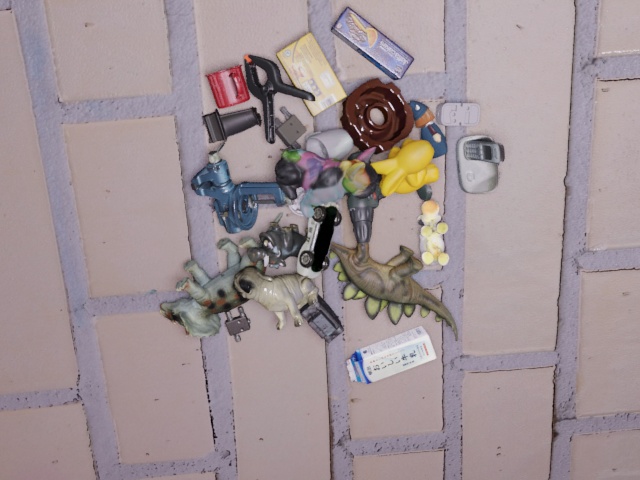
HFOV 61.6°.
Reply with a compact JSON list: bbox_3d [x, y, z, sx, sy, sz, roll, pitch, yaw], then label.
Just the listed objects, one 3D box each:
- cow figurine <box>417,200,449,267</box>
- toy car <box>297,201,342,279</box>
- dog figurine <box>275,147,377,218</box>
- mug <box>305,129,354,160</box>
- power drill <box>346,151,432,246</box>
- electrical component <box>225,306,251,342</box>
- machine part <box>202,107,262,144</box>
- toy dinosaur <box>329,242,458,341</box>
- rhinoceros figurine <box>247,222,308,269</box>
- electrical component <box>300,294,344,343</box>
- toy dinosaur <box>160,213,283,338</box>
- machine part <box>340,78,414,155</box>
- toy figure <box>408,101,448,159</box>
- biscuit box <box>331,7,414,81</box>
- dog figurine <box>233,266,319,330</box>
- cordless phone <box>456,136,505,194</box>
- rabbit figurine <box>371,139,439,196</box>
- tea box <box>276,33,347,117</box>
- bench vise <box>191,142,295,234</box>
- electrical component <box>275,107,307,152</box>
[{"bbox_3d":[0.288,-0.016,1.384,0.068,0.098,0.167,-2,85,2],"label":"cow figurine"},{"bbox_3d":[-0.003,-0.004,1.328,0.073,0.056,0.201,14,91,-45],"label":"toy car"},{"bbox_3d":[0.023,-0.156,1.200,0.219,0.108,0.191,-30,105,42],"label":"dog figurine"},{"bbox_3d":[0.024,-0.232,1.308,0.107,0.110,0.080,-27,135,-32],"label":"mug"},{"bbox_3d":[0.165,-0.113,1.327,0.207,0.086,0.232,-13,81,-2],"label":"power drill"},{"bbox_3d":[-0.217,0.225,1.436,0.063,0.021,0.094,-17,104,0],"label":"electrical component"},{"bbox_3d":[-0.211,-0.285,1.303,0.139,0.039,0.084,-13,99,1],"label":"machine part"},{"bbox_3d":[0.181,0.110,1.398,0.471,0.105,0.198,27,108,0],"label":"toy dinosaur"},{"bbox_3d":[-0.098,0.014,1.323,0.190,0.073,0.112,-8,111,-48],"label":"rhinoceros figurine"},{"bbox_3d":[0.003,0.199,1.387,0.058,0.134,0.115,-43,104,4],"label":"electrical component"},{"bbox_3d":[-0.226,0.109,1.365,0.405,0.131,0.192,-30,121,-4],"label":"toy dinosaur"},{"bbox_3d":[0.135,-0.294,1.287,0.179,0.056,0.179,2,85,-20],"label":"machine part"},{"bbox_3d":[0.265,-0.277,1.325,0.058,0.064,0.154,-35,104,-38],"label":"toy figure"},{"bbox_3d":[0.125,-0.461,1.271,0.202,0.059,0.063,34,99,-11],"label":"biscuit box"},{"bbox_3d":[-0.106,0.106,1.324,0.121,0.172,0.190,-25,116,37],"label":"dog figurine"},{"bbox_3d":[0.405,-0.178,1.297,0.089,0.184,0.146,-10,104,-6],"label":"cordless phone"},{"bbox_3d":[0.192,-0.174,1.214,0.162,0.173,0.122,-23,84,-12],"label":"rabbit figurine"},{"bbox_3d":[-0.021,-0.389,1.275,0.098,0.068,0.169,-29,103,3],"label":"tea box"},{"bbox_3d":[-0.179,-0.115,1.289,0.241,0.129,0.223,2,113,21],"label":"bench vise"},{"bbox_3d":[-0.082,-0.263,1.316,0.102,0.045,0.078,44,69,-15],"label":"electrical component"}]
